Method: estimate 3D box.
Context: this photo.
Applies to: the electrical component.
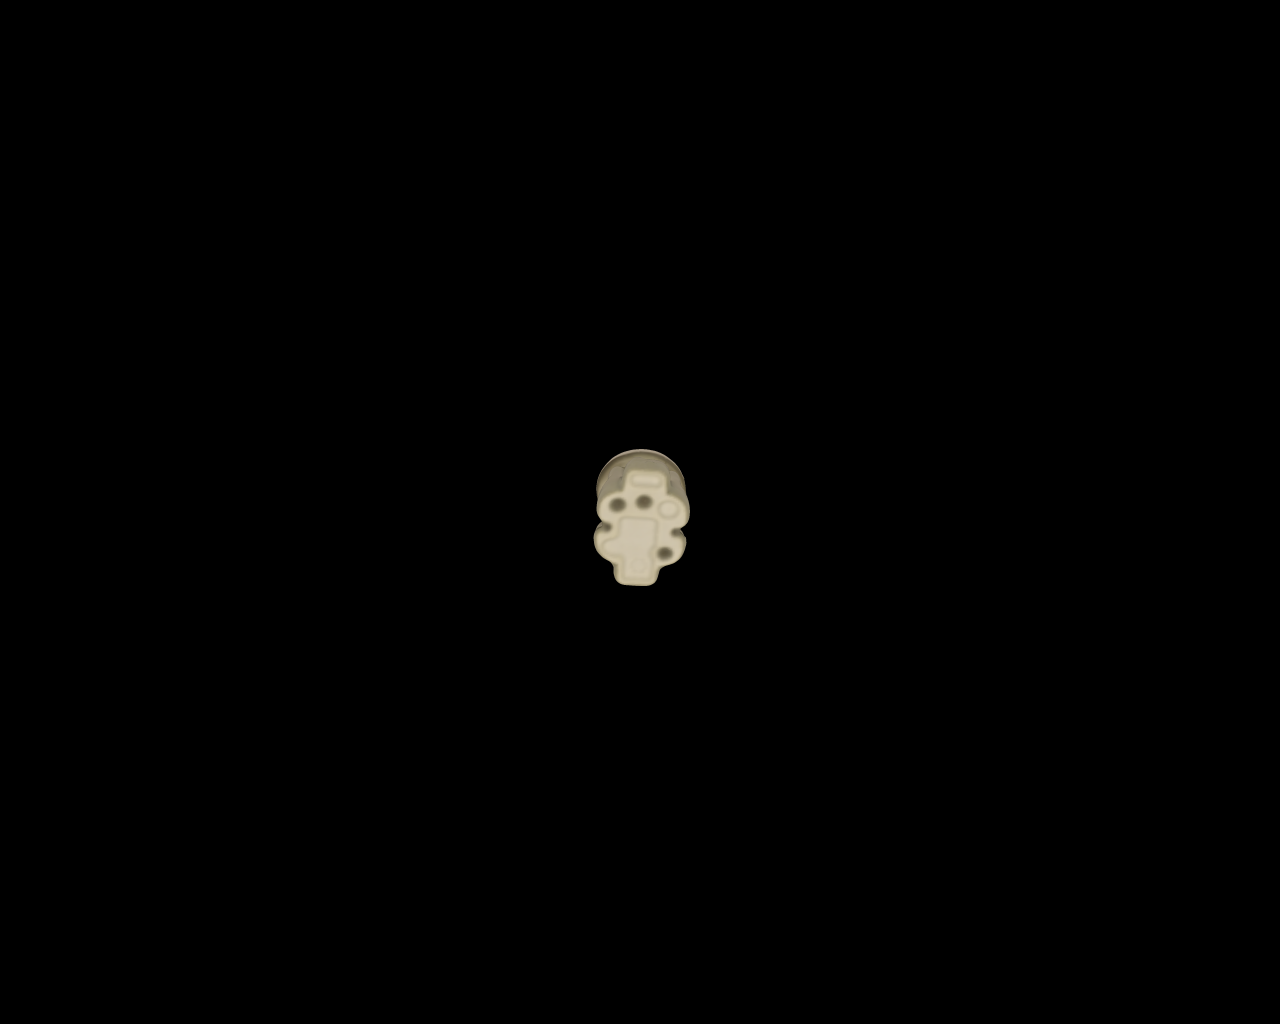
[{"bbox_3d":[0.001,-0.003,0.650,0.058,0.078,0.057,4,28,-2],"label":"electrical component"}]
